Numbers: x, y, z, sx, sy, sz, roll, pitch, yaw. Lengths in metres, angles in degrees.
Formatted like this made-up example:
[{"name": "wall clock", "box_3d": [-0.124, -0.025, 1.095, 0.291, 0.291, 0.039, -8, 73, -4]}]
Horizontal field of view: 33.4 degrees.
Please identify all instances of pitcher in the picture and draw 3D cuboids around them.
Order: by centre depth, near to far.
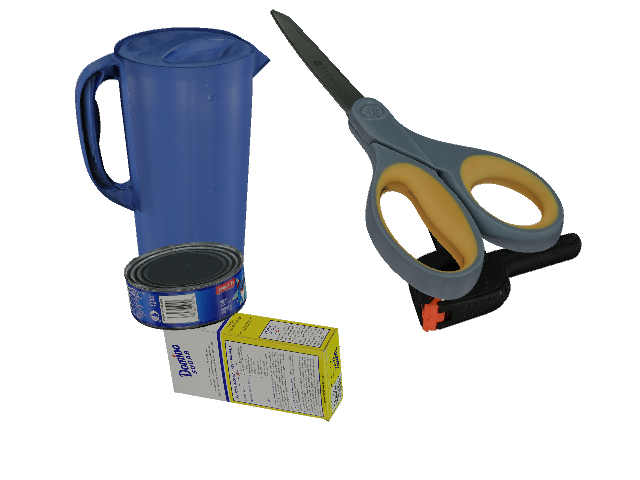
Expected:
[{"name": "pitcher", "box_3d": [-0.140, -0.080, 1.051, 0.149, 0.243, 0.144, 11, 28, 19]}]

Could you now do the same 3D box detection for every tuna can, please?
[{"name": "tuna can", "box_3d": [-0.096, 0.032, 0.767, 0.086, 0.034, 0.086, -4, 21, 2]}]

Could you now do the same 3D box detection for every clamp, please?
[{"name": "clamp", "box_3d": [0.135, 0.021, 1.017, 0.165, 0.036, 0.209, 19, 34, 29]}]

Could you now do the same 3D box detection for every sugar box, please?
[{"name": "sugar box", "box_3d": [-0.068, 0.122, 1.081, 0.176, 0.093, 0.048, 9, 34, 21]}]

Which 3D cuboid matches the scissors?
[{"name": "scissors", "box_3d": [0.044, -0.052, 0.498, 0.096, 0.202, 0.016, -5, -44, -15]}]
